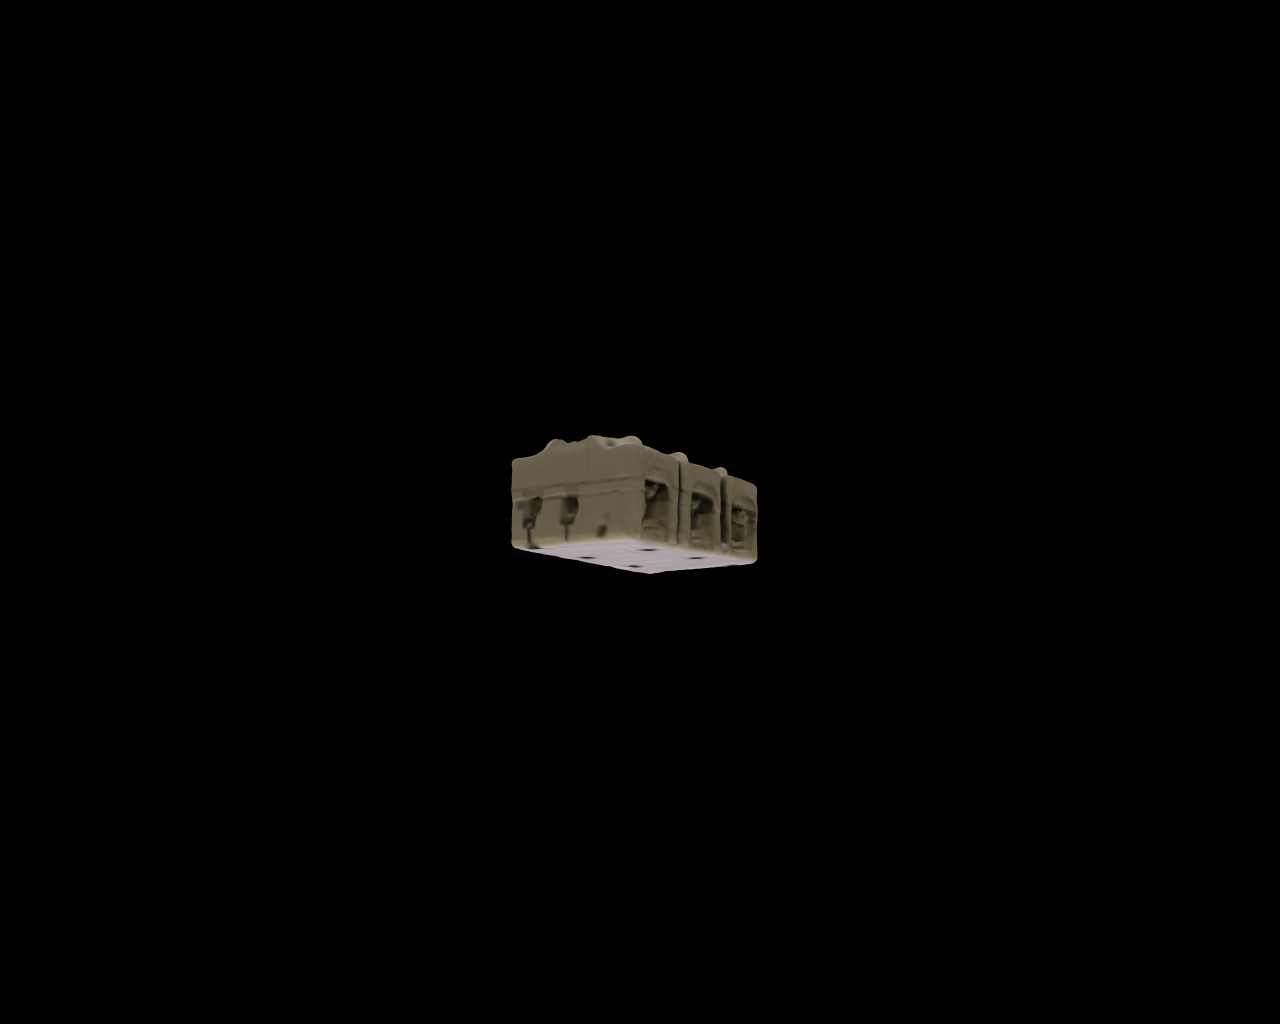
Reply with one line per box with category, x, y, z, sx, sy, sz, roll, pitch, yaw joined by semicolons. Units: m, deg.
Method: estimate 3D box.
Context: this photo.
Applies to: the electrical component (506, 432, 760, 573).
electrical component;0.001;-0.003;0.650;0.089;0.061;0.150;-6;-11;31
